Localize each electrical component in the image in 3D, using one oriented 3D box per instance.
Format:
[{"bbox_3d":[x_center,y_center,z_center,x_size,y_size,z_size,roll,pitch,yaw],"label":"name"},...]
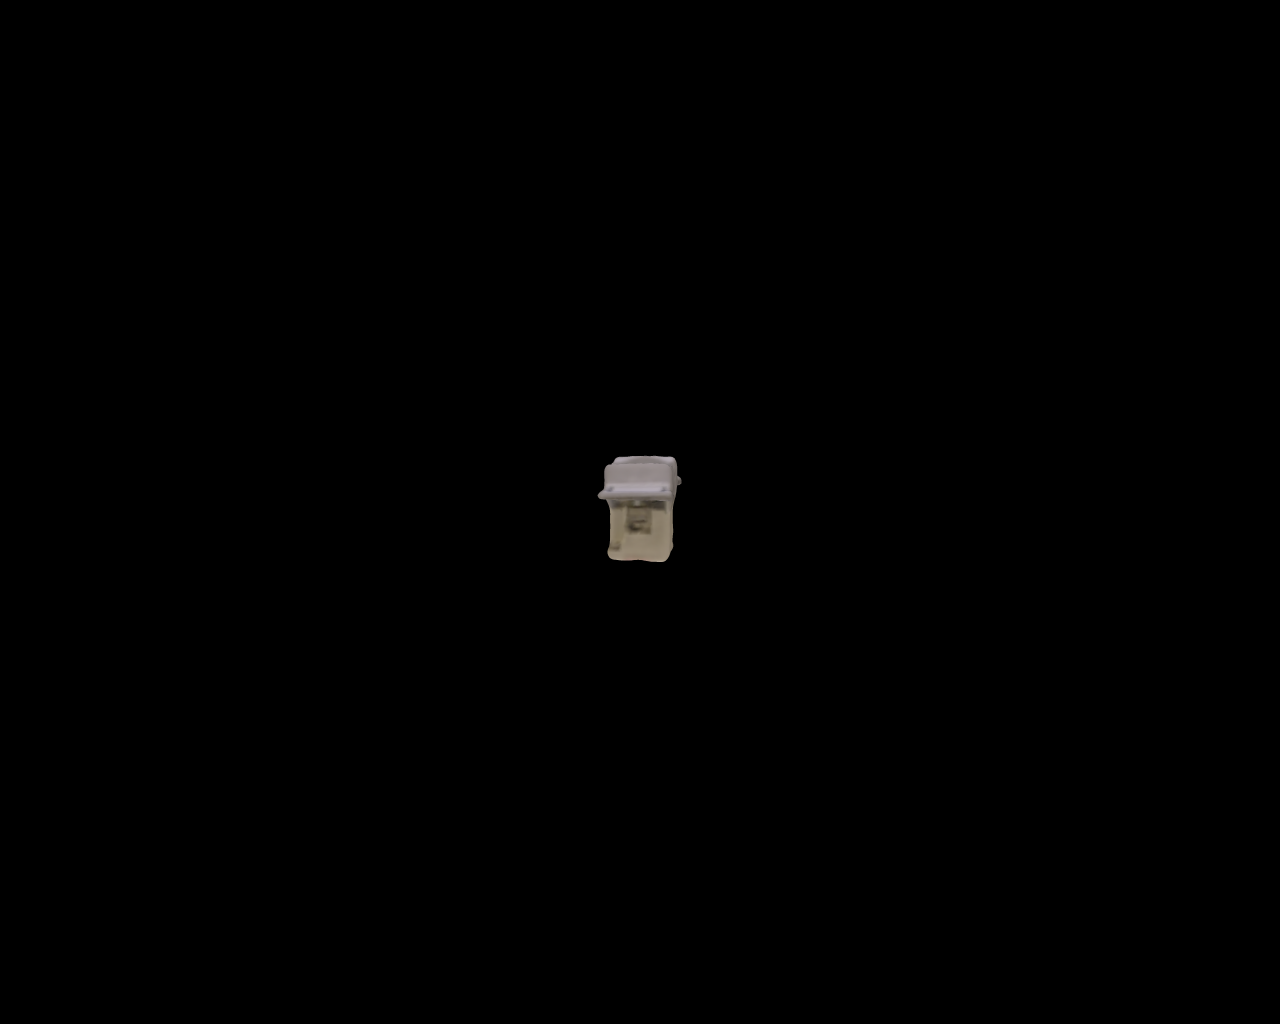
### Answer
[{"bbox_3d":[0.001,-0.003,0.650,0.042,0.063,0.081,1,9,7],"label":"electrical component"}]
